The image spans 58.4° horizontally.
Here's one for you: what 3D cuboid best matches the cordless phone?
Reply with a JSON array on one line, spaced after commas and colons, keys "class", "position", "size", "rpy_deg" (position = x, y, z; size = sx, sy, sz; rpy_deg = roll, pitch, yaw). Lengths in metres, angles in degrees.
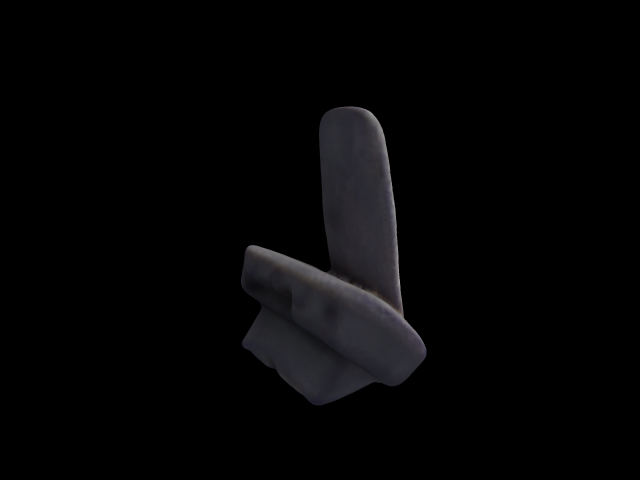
[{"class": "cordless phone", "position": [0.004, 0.001, 0.400], "size": [0.094, 0.185, 0.147], "rpy_deg": [-11, 17, -37]}]
